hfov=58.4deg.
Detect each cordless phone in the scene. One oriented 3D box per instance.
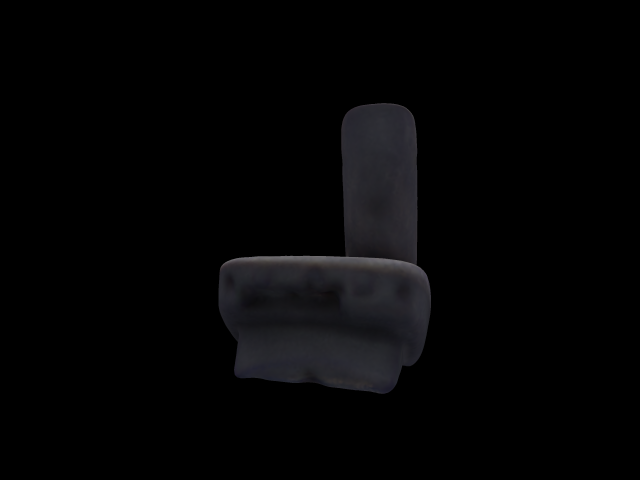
[{"bbox_3d":[0.004,0.001,0.400,0.147,0.185,0.094,1,5,8],"label":"cordless phone"}]
